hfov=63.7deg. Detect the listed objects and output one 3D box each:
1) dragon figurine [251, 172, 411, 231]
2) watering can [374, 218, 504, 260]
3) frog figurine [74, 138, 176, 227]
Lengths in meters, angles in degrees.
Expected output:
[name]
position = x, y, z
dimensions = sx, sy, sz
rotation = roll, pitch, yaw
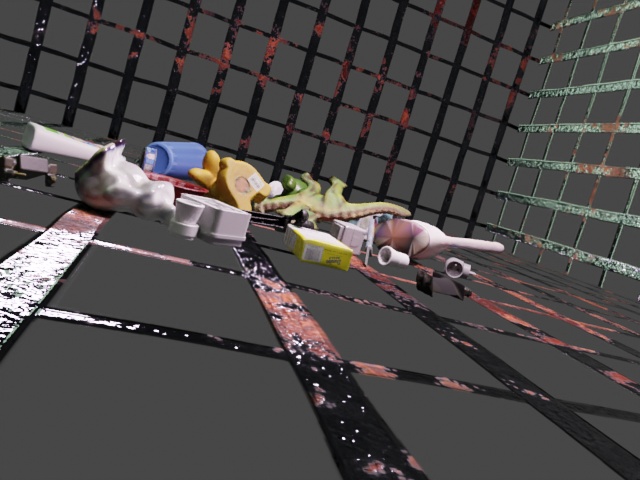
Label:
[dragon figurine]
position = 0.004, -0.067, 1.324
dimensions = 0.411, 0.119, 0.247
rotation = 12, 33, 26
[watering can]
position = 0.290, 0.003, 1.368
dimensions = 0.347, 0.104, 0.224
rotation = 3, -3, 33
[frog figurine]
position = -0.309, -0.074, 0.837
dimensions = 0.158, 0.124, 0.137
rotation = 52, -13, -14
